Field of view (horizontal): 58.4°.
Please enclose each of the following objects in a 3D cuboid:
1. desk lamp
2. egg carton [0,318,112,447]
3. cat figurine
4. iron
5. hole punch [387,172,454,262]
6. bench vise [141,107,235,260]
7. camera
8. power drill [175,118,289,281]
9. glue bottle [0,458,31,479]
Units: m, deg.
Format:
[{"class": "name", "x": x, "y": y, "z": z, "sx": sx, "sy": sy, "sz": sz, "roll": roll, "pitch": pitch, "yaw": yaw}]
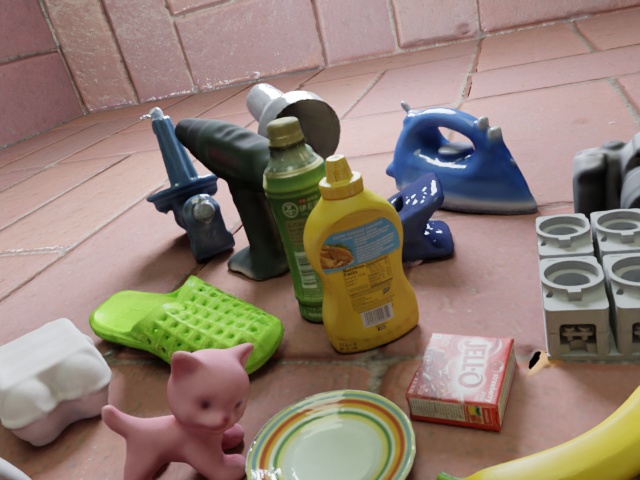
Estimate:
[{"class": "desk lamp", "x": -0.048, "y": -0.135, "z": 0.896, "sx": 0.118, "sy": 0.214, "sz": 0.202, "roll": -22, "pitch": 25, "yaw": -18}, {"class": "egg carton", "x": -0.279, "y": 0.141, "z": 0.591, "sx": 0.107, "sy": 0.069, "sz": 0.149, "roll": -29, "pitch": 28, "yaw": -30}, {"class": "cat figurine", "x": -0.105, "y": 0.134, "z": 0.451, "sx": 0.128, "sy": 0.118, "sz": 0.067, "roll": -16, "pitch": 24, "yaw": -5}, {"class": "iron", "x": 0.203, "y": -0.129, "z": 0.834, "sx": 0.119, "sy": 0.142, "sz": 0.257, "roll": -26, "pitch": 26, "yaw": -25}, {"class": "hole punch", "x": 0.112, "y": -0.028, "z": 0.723, "sx": 0.101, "sy": 0.091, "sz": 0.108, "roll": -10, "pitch": 24, "yaw": 9}, {"class": "bench vise", "x": -0.197, "y": -0.094, "z": 0.879, "sx": 0.122, "sy": 0.220, "sz": 0.206, "roll": -31, "pitch": 29, "yaw": -34}, {"class": "camera", "x": 0.363, "y": -0.065, "z": 0.654, "sx": 0.142, "sy": 0.101, "sz": 0.137, "roll": -1, "pitch": 27, "yaw": 28}, {"class": "power drill", "x": -0.106, "y": -0.059, "z": 0.766, "sx": 0.076, "sy": 0.209, "sz": 0.228, "roll": -31, "pitch": 29, "yaw": -33}, {"class": "glue bottle", "x": -0.238, "y": 0.167, "z": 0.383, "sx": 0.037, "sy": 0.173, "sz": 0.078, "roll": 1, "pitch": 28, "yaw": 30}]
